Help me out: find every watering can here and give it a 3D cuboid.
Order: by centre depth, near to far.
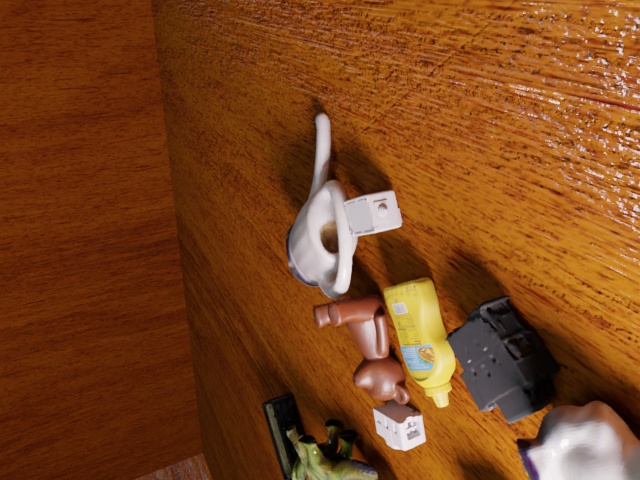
[{"bbox_3d":[0.003,-0.050,0.993,0.220,0.104,0.354,130,138,-60],"label":"watering can"}]

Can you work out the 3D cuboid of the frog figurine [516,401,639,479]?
[{"bbox_3d":[0.299,0.229,0.510,0.158,0.122,0.139,-24,67,28],"label":"frog figurine"}]

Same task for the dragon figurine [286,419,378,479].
[{"bbox_3d":[0.019,0.549,1.143,0.409,0.122,0.243,179,89,-67],"label":"dragon figurine"}]
